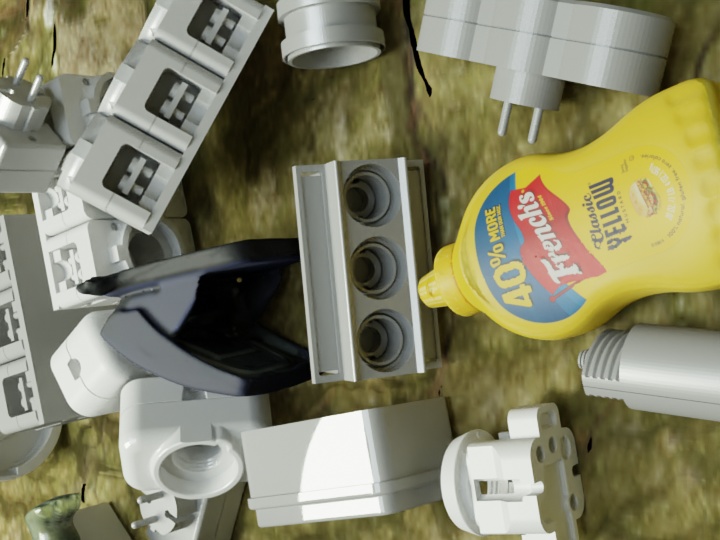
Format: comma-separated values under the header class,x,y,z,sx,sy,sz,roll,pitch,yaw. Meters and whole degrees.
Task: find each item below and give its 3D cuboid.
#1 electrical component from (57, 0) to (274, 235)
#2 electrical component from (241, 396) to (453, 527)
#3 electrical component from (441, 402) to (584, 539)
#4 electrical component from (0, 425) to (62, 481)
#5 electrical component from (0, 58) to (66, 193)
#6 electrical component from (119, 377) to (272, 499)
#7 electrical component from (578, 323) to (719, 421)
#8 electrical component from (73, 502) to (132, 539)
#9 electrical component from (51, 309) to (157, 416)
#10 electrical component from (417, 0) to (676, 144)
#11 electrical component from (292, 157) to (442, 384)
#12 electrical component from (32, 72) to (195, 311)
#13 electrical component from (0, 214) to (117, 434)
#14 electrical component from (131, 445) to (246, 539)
class,x,y,z,sx,sy,sz,roll,pitch,yaw
electrical component,-0.121,-0.102,0.659,0.150,0.062,0.089,-62,12,-5
electrical component,-0.006,0.113,0.633,0.113,0.078,0.057,-16,80,38
electrical component,0.081,0.113,0.577,0.057,0.058,0.078,-11,87,36
electrical component,-0.298,0.115,0.849,0.060,0.108,0.108,-18,82,44
electrical component,-0.224,-0.099,0.693,0.065,0.047,0.076,46,119,26
electrical component,-0.104,0.106,0.687,0.059,0.095,0.053,-103,12,-50
electrical component,0.146,0.048,0.529,0.081,0.043,0.043,4,96,38
electrical component,-0.208,0.253,0.816,0.108,0.056,0.108,49,120,25
electrical component,-0.152,0.057,0.733,0.059,0.095,0.053,-44,67,31
electrical component,0.089,-0.104,0.558,0.138,0.052,0.073,20,105,36
electrical component,0.000,0.000,0.625,0.063,0.079,0.121,174,91,-68
electrical component,-0.171,-0.054,0.744,0.062,0.089,0.150,-17,83,38
electrical component,-0.229,0.038,0.797,0.062,0.089,0.150,-18,82,38
electrical component,-0.123,0.156,0.730,0.047,0.076,0.083,27,109,34
